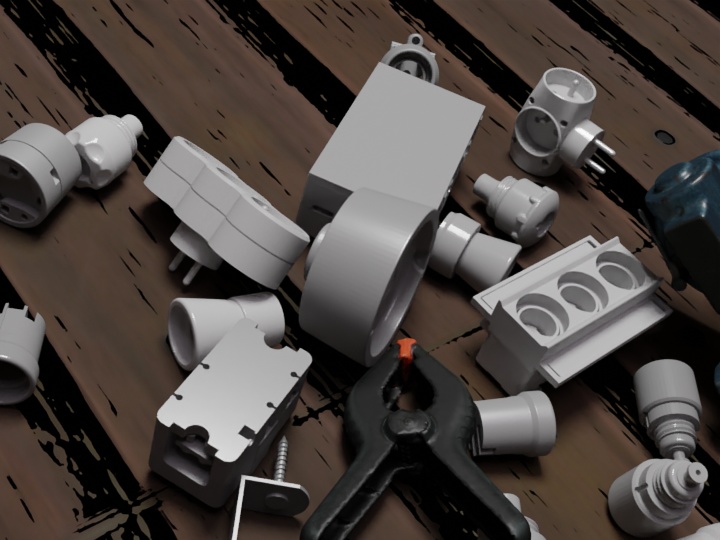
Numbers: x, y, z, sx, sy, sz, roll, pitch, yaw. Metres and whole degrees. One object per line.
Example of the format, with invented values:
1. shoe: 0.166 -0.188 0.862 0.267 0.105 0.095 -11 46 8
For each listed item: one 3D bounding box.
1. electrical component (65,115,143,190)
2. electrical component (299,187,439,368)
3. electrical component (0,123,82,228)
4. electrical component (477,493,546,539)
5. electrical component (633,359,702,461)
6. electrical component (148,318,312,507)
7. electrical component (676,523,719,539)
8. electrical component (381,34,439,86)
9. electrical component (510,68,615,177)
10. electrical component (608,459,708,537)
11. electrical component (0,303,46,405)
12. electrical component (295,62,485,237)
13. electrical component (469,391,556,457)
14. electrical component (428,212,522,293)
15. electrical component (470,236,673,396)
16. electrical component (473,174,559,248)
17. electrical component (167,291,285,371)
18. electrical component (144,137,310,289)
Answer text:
1. electrical component: -0.175 -0.086 0.740 0.043 0.043 0.062 30 44 10
2. electrical component: 0.000 0.000 0.676 0.060 0.108 0.108 24 45 12
3. electrical component: -0.215 -0.063 0.697 0.055 0.055 0.047 25 41 5
4. electrical component: 0.084 0.155 0.599 0.043 0.043 0.062 9 45 -10
5. electrical component: 0.202 0.094 0.698 0.040 0.040 0.078 11 46 -9
6. electrical component: -0.073 0.081 0.606 0.050 0.055 0.089 30 46 10
7. electrical component: 0.197 0.172 0.624 0.046 0.040 0.040 -10 52 -19
8. electrical component: 0.038 -0.156 0.860 0.048 0.066 0.055 15 12 -4
9. electrical component: 0.165 -0.106 0.849 0.079 0.077 0.044 40 48 19
10. electrical component: 0.178 0.131 0.634 0.040 0.078 0.040 8 61 -14
11. electrical component: -0.200 0.047 0.609 0.040 0.040 0.046 10 40 -10
12. electrical component: 0.023 -0.073 0.781 0.089 0.061 0.150 23 45 4
13. electrical component: 0.092 0.096 0.661 0.046 0.040 0.040 -3 49 -14
14. electrical component: 0.079 -0.010 0.752 0.055 0.045 0.045 30 46 11
15. electrical component: 0.138 0.033 0.718 0.121 0.063 0.078 -25 60 -35
16. electrical component: 0.114 -0.050 0.803 0.062 0.048 0.048 34 46 24
17. electrical component: -0.080 0.034 0.660 0.065 0.044 0.044 -9 52 -32
18. electrical component: -0.098 -0.025 0.695 0.138 0.073 0.052 39 6 41
